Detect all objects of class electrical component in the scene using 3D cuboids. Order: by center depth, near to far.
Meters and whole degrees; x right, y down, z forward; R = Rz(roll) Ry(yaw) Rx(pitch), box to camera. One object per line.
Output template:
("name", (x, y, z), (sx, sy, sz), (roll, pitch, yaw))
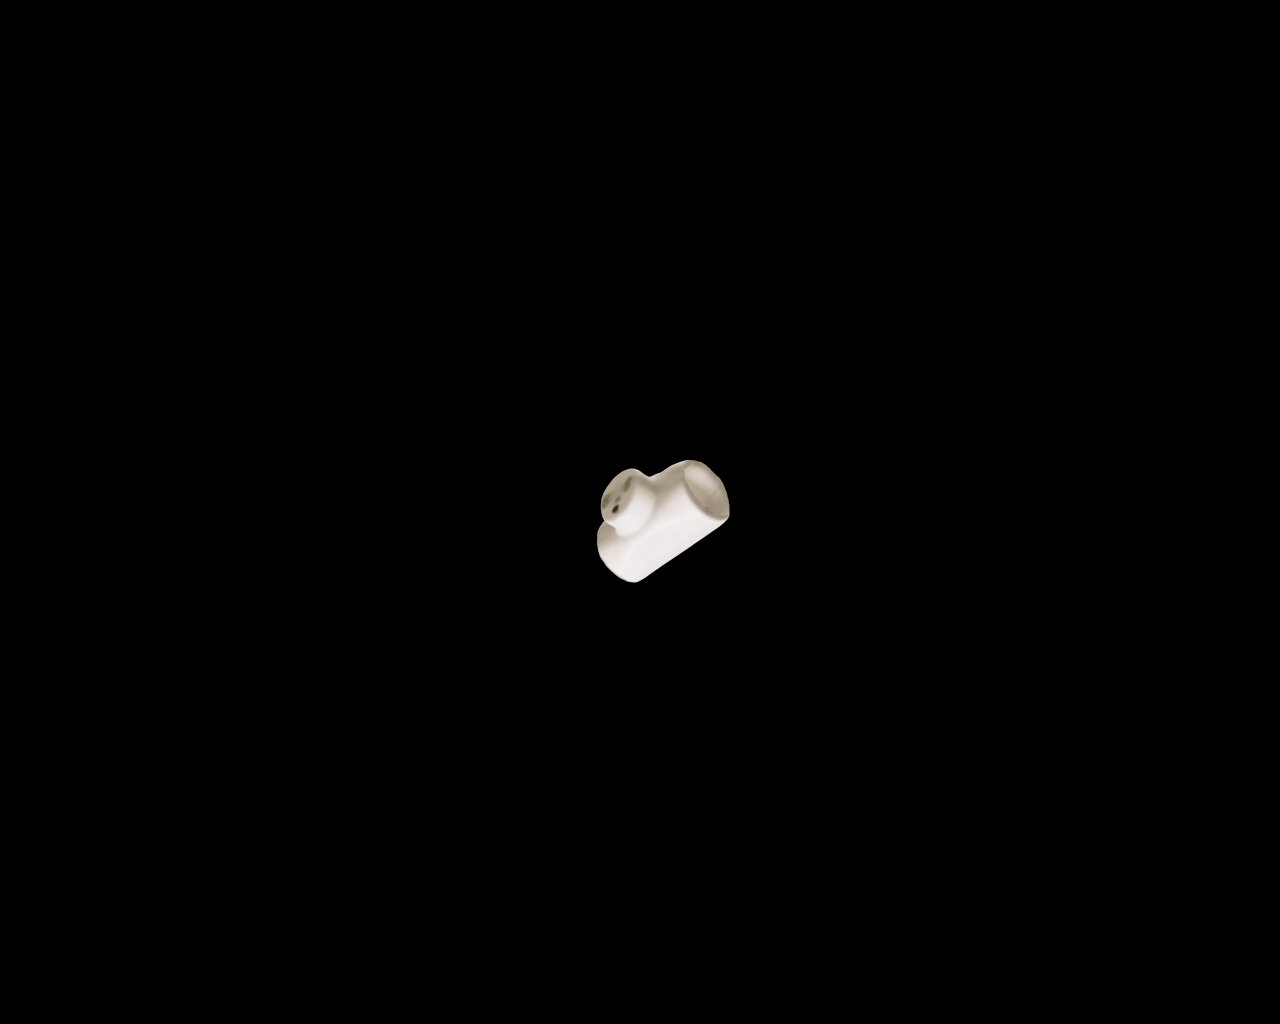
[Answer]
("electrical component", (0.001, -0.003, 0.650), (0.079, 0.044, 0.077), (33, -54, -29))
